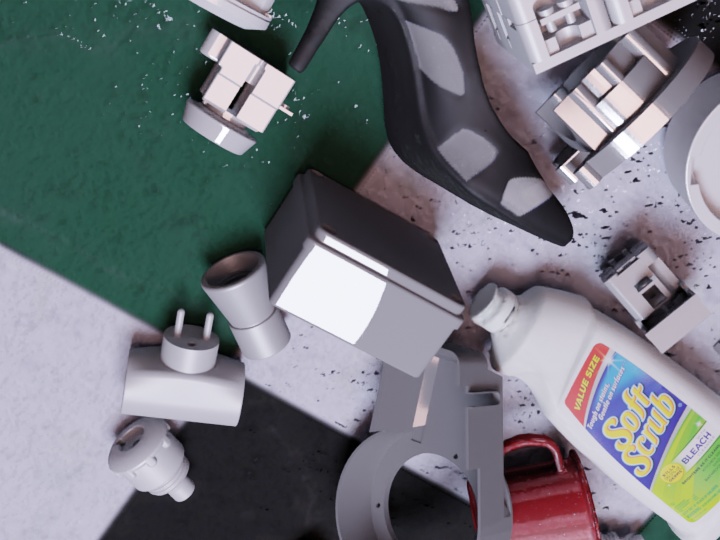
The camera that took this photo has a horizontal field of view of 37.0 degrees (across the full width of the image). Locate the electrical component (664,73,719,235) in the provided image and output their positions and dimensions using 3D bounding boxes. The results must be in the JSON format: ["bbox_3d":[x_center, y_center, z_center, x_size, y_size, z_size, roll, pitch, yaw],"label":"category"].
[{"bbox_3d":[0.250,-0.078,0.695,0.108,0.060,0.108,-3,114,-7],"label":"electrical component"}]

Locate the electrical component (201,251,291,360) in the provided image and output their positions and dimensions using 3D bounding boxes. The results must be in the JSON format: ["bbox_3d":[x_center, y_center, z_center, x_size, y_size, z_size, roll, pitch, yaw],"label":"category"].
[{"bbox_3d":[-0.071,0.026,0.704,0.044,0.044,0.065,-21,119,1],"label":"electrical component"}]

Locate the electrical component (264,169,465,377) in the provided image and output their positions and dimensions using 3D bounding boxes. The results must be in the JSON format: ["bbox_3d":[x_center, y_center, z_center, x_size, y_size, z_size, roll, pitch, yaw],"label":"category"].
[{"bbox_3d":[0.000,0.000,0.666,0.109,0.108,0.056,28,109,-18],"label":"electrical component"}]

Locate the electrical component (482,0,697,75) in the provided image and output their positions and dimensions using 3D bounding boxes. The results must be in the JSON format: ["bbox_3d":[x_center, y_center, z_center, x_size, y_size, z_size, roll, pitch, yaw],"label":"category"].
[{"bbox_3d":[0.147,-0.181,0.619,0.150,0.089,0.061,-25,114,3],"label":"electrical component"}]

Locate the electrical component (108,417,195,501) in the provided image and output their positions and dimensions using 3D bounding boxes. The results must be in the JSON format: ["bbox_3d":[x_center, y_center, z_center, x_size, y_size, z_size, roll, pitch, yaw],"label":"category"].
[{"bbox_3d":[-0.139,0.134,0.739,0.048,0.048,0.062,-33,121,6],"label":"electrical component"}]

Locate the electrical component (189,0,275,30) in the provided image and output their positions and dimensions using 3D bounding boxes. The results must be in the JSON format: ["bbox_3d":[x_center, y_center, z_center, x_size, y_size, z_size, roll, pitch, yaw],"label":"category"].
[{"bbox_3d":[-0.078,-0.171,0.596,0.080,0.080,0.051,26,102,-18],"label":"electrical component"}]

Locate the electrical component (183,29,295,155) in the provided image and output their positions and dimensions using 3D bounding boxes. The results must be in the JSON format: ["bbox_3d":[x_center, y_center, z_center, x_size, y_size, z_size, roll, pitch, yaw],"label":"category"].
[{"bbox_3d":[-0.074,-0.103,0.645,0.066,0.048,0.055,30,98,-19],"label":"electrical component"}]

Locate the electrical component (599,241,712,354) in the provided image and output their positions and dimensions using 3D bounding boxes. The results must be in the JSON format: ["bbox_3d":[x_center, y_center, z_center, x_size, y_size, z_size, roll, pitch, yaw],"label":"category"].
[{"bbox_3d":[0.196,0.015,0.724,0.042,0.081,0.063,-40,91,9],"label":"electrical component"}]

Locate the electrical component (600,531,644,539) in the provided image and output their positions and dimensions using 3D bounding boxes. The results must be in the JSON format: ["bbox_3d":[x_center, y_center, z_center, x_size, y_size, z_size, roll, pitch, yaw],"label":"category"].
[{"bbox_3d":[0.189,0.220,0.825,0.062,0.043,0.043,-17,115,-3],"label":"electrical component"}]

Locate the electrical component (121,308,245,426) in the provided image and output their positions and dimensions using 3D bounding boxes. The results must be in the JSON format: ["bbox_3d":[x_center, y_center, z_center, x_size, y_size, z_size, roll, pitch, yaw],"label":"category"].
[{"bbox_3d":[-0.114,0.062,0.711,0.077,0.043,0.079,8,112,-12],"label":"electrical component"}]

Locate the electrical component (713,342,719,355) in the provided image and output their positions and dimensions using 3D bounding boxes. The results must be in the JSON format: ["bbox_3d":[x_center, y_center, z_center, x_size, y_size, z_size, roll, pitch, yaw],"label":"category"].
[{"bbox_3d":[0.341,0.088,0.764,0.150,0.089,0.061,32,105,-20],"label":"electrical component"}]
